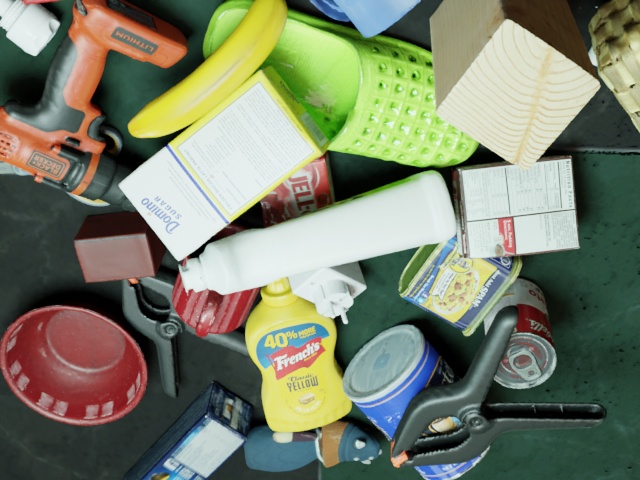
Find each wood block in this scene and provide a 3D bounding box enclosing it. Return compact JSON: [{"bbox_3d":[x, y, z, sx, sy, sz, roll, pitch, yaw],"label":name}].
[{"bbox_3d":[0.152,-0.156,0.869,0.090,0.206,0.091,31,118,-14],"label":"wood block"}]

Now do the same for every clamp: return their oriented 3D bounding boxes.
[{"bbox_3d":[0.162,0.170,1.045,0.164,0.036,0.210,41,116,-18],"label":"clamp"},{"bbox_3d":[-0.146,0.087,1.142,0.120,0.039,0.171,-23,118,6],"label":"clamp"}]

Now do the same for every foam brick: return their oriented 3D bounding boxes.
[{"bbox_3d":[-0.203,0.006,1.089,0.078,0.053,0.051,-5,120,10],"label":"foam brick"}]

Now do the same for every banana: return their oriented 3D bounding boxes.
[{"bbox_3d":[-0.091,-0.149,0.931,0.198,0.070,0.037,-44,121,10],"label":"banana"}]

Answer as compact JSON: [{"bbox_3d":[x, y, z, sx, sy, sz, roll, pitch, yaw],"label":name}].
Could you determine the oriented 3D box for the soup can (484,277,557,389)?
[{"bbox_3d":[0.198,0.092,1.074,0.068,0.102,0.068,2,122,4],"label":"soup can"}]

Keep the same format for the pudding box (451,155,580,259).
[{"bbox_3d":[0.185,-0.031,1.011,0.113,0.039,0.090,-6,94,-5],"label":"pudding box"}]

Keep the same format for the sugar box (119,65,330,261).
[{"bbox_3d":[-0.087,-0.069,0.970,0.176,0.048,0.093,-35,96,21],"label":"sugar box"}]

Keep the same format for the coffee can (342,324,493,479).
[{"bbox_3d":[0.106,0.174,1.132,0.103,0.102,0.140,-32,113,22],"label":"coffee can"}]

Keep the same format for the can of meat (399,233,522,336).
[{"bbox_3d":[0.139,0.034,1.072,0.084,0.057,0.102,29,119,-9],"label":"can of meat"}]

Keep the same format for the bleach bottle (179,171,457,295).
[{"bbox_3d":[-0.007,0.001,0.995,0.250,0.103,0.068,-16,91,-10],"label":"bleach bottle"}]

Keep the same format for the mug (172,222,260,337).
[{"bbox_3d":[-0.103,0.049,1.068,0.093,0.117,0.082,18,132,-9],"label":"mug"}]

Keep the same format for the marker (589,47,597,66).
[{"bbox_3d":[0.270,-0.208,0.935,0.020,0.020,0.121,20,121,-7],"label":"marker"}]

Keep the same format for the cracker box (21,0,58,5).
[{"bbox_3d":[-0.188,-0.281,0.852,0.214,0.072,0.164,4,126,38],"label":"cracker box"}]

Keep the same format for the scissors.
[{"bbox_3d":[-0.284,-0.061,1.077,0.202,0.016,0.096,-16,118,14],"label":"scissors"}]

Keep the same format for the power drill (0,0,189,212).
[{"bbox_3d":[-0.200,-0.123,0.987,0.184,0.057,0.188,23,112,-32],"label":"power drill"}]

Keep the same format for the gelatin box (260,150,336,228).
[{"bbox_3d":[-0.023,-0.043,1.056,0.073,0.030,0.089,-5,121,8],"label":"gelatin box"}]

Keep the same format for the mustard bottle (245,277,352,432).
[{"bbox_3d":[-0.028,0.112,1.132,0.096,0.058,0.191,-13,119,-2],"label":"mustard bottle"}]

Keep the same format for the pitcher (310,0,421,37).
[{"bbox_3d":[-0.002,-0.287,0.860,0.242,0.145,0.149,43,103,-15],"label":"pitcher"}]

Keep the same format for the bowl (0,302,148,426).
[{"bbox_3d":[-0.262,0.124,1.164,0.162,0.055,0.162,2,121,4],"label":"bowl"}]
